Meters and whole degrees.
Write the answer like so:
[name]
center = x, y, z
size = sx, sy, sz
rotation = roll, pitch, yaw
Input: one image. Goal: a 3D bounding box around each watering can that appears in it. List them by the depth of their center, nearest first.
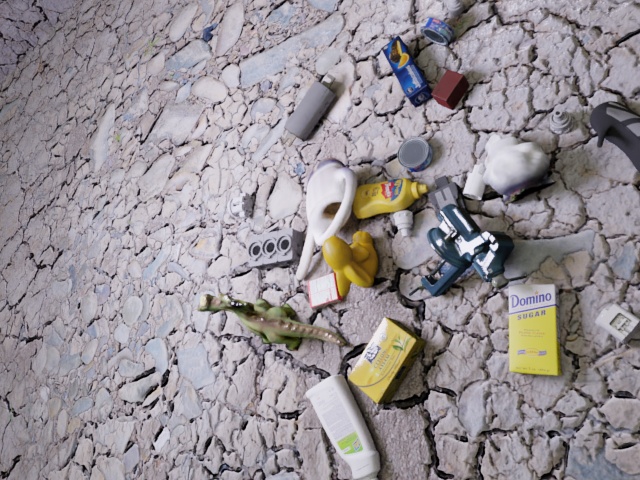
[watering can]
center = 0.004, -0.068, 1.353
size = 0.230, 0.103, 0.340
rotation = -95, 29, -45

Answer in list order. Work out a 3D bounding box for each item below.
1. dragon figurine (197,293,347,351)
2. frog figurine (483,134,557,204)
[dragon figurine]
center = -0.152, 0.196, 1.305
size = 0.410, 0.240, 0.124
rotation = 4, 73, 37
[frog figurine]
center = 0.418, -0.172, 1.126
size = 0.135, 0.123, 0.161
rotation = -37, 68, 42
